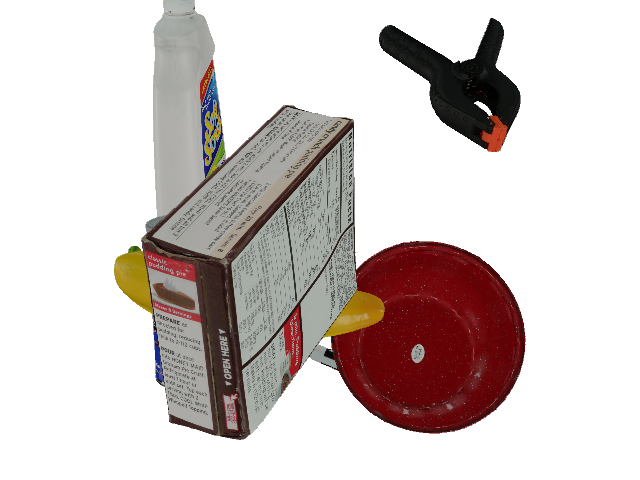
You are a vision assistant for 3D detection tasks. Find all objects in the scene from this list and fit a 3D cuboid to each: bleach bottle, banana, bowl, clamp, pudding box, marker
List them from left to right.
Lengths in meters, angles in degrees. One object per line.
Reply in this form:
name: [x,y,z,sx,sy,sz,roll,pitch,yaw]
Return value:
bleach bottle: [-0.138,-0.127,1.093,0.068,0.251,0.102,5,28,14]
banana: [-0.060,0.032,0.680,0.198,0.037,0.069,13,33,24]
pudding box: [-0.023,0.010,0.429,0.039,0.090,0.113,12,37,21]
marker: [0.021,0.126,1.105,0.121,0.020,0.020,22,3,6]
bowl: [0.080,0.083,0.854,0.162,0.162,0.055,0,7,15]
clamp: [0.119,-0.145,0.951,0.120,0.039,0.171,-5,44,-3]

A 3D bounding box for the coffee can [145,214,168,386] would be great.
coffee can: [-0.098,0.051,0.937,0.103,0.140,0.103,-2,11,0]
